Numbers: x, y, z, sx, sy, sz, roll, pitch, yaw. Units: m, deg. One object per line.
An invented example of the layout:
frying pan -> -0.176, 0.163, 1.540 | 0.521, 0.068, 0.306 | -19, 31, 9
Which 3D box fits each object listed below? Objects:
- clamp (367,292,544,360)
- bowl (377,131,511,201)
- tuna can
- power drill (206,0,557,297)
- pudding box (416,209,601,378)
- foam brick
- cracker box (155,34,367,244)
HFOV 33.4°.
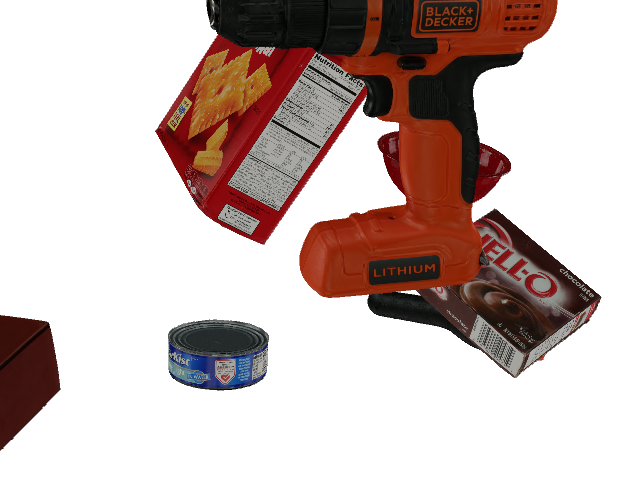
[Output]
clamp -> 0.144, 0.065, 1.020 | 0.172, 0.039, 0.120 | 21, 35, 26
bowl -> 0.143, -0.081, 1.280 | 0.162, 0.055, 0.162 | 8, 24, -4
tuna can -> -0.087, 0.097, 0.907 | 0.086, 0.034, 0.086 | 3, 14, -1
power drill -> 0.030, -0.062, 0.577 | 0.184, 0.188, 0.057 | -4, 31, -13
pudding box -> 0.139, 0.038, 0.807 | 0.089, 0.114, 0.039 | -32, -28, -29
foam brick -> -0.208, 0.088, 0.665 | 0.053, 0.051, 0.078 | 7, 29, 21
cracker box -> -0.036, -0.129, 0.842 | 0.072, 0.214, 0.164 | 26, 16, -31
